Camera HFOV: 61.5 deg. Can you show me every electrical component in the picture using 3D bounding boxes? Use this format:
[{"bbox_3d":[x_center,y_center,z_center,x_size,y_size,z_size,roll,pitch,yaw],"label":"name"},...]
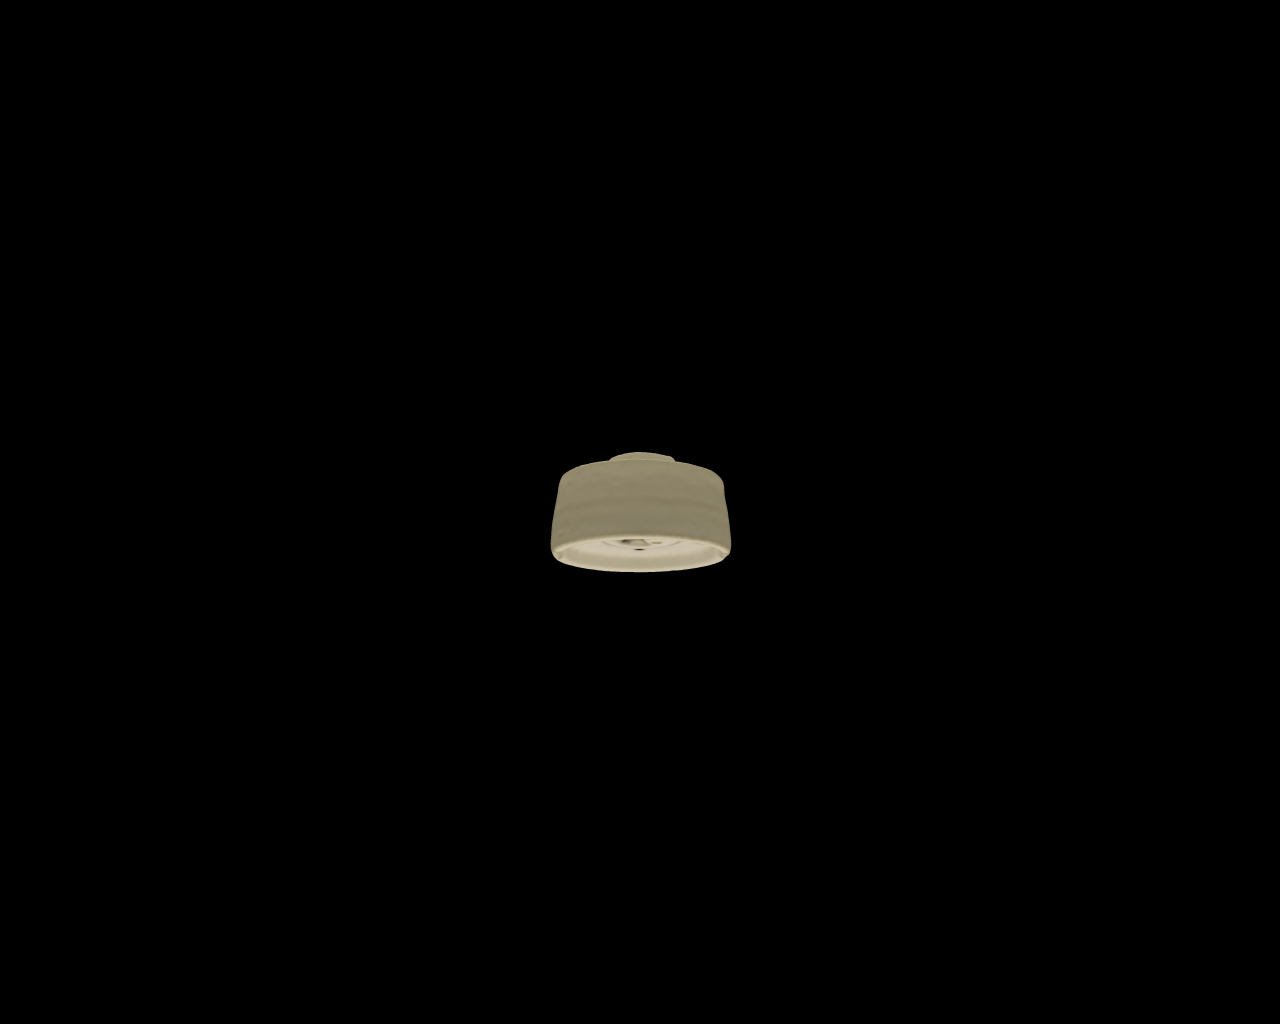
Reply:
[{"bbox_3d":[0.001,-0.003,0.650,0.108,0.060,0.108,0,-14,0],"label":"electrical component"}]
